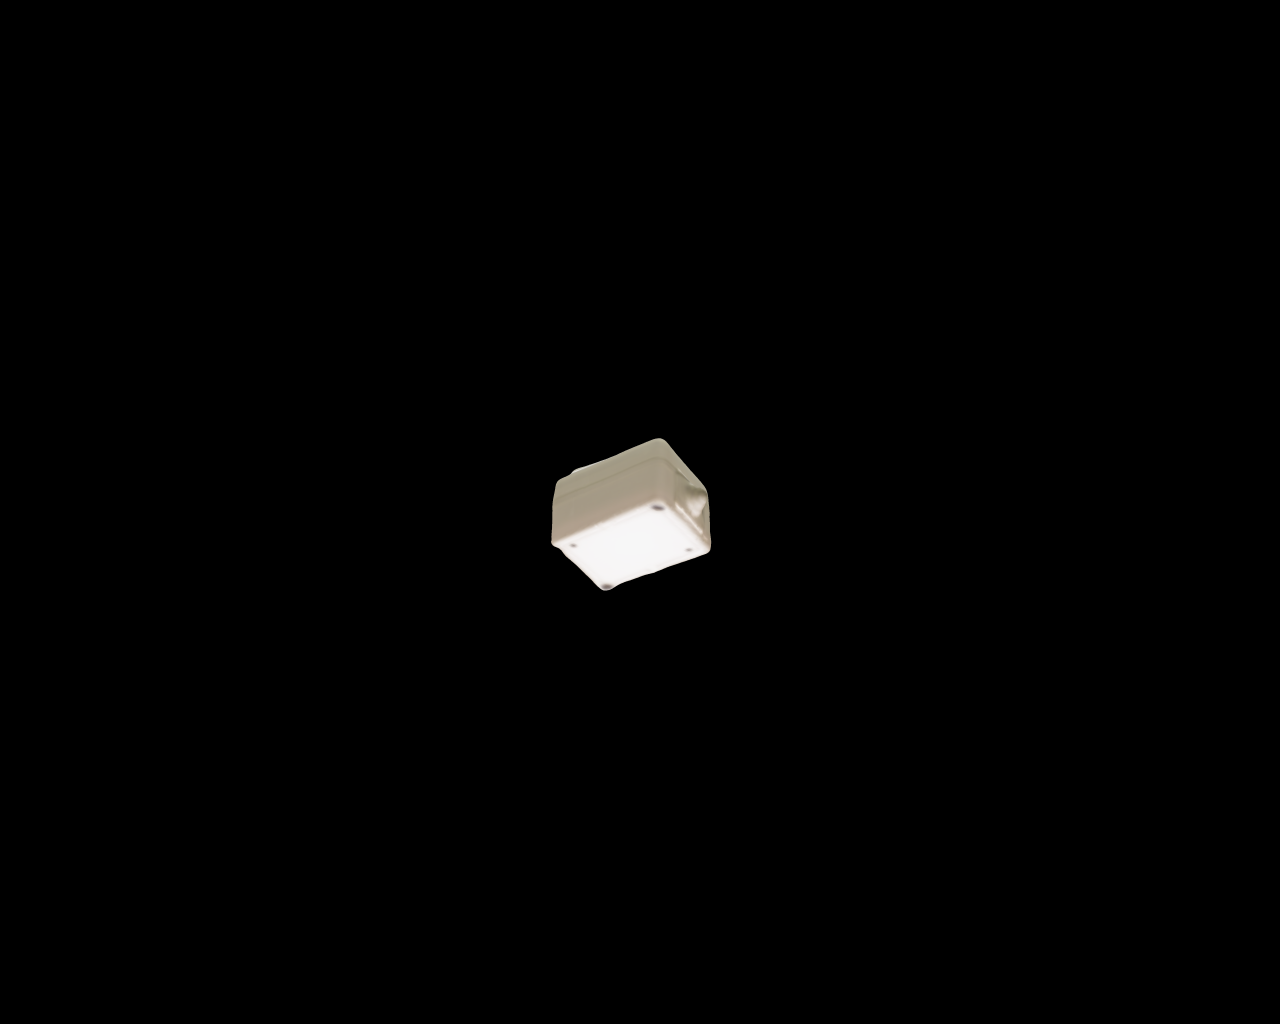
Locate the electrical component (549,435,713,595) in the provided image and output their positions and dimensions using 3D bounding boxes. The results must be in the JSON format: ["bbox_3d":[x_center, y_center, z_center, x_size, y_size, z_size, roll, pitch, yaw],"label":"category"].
[{"bbox_3d":[0.001,-0.003,0.650,0.096,0.061,0.061,-21,-45,24],"label":"electrical component"}]
